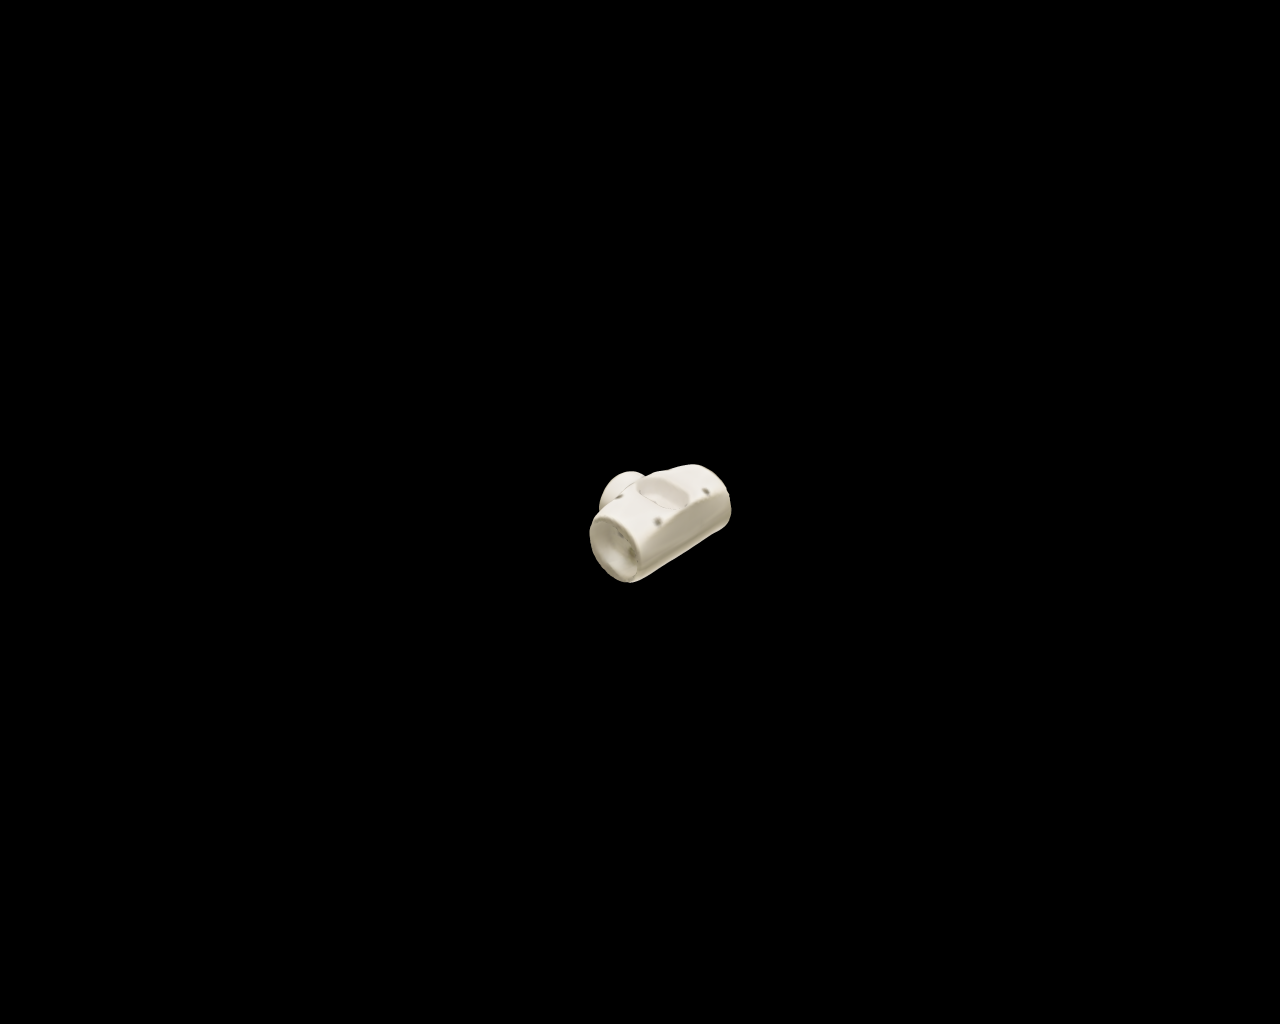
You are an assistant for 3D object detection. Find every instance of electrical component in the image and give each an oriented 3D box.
[{"bbox_3d":[0.001,-0.003,0.650,0.077,0.043,0.079,-29,46,-33],"label":"electrical component"}]
